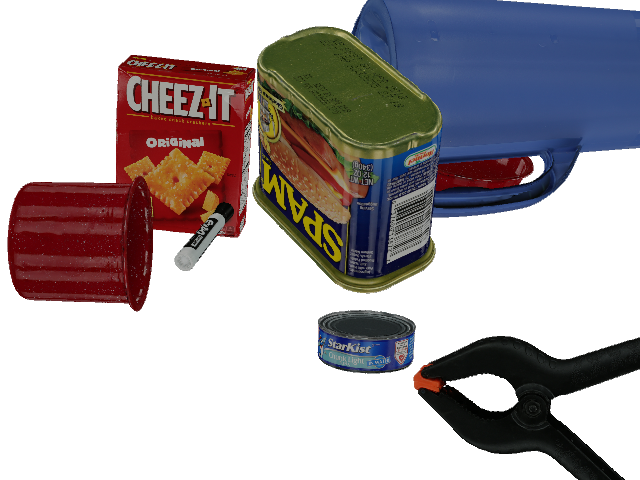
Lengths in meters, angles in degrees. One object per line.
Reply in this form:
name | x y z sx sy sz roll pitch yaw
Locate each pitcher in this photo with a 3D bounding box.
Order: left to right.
pitcher | 0.148 -0.113 0.821 0.242 0.149 0.145 -2 29 -13

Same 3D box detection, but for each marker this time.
marker | -0.110 -0.006 1.034 0.020 0.020 0.121 0 26 17

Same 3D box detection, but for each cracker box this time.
cracker box | -0.174 -0.117 1.357 0.164 0.214 0.072 7 23 3

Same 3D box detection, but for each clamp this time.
clamp | 0.148 0.118 0.709 0.172 0.120 0.039 2 -2 19

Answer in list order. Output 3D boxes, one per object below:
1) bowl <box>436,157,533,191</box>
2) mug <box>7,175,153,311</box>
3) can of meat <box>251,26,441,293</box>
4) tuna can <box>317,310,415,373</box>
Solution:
bowl | 0.159 -0.077 1.224 0.162 0.055 0.162 8 25 -4
mug | -0.163 0.001 0.744 0.081 0.093 0.117 1 2 2
can of meat | 0.011 -0.040 0.502 0.057 0.084 0.102 -24 49 -25
tuna can | 0.040 0.088 0.935 0.086 0.034 0.086 2 11 -1
